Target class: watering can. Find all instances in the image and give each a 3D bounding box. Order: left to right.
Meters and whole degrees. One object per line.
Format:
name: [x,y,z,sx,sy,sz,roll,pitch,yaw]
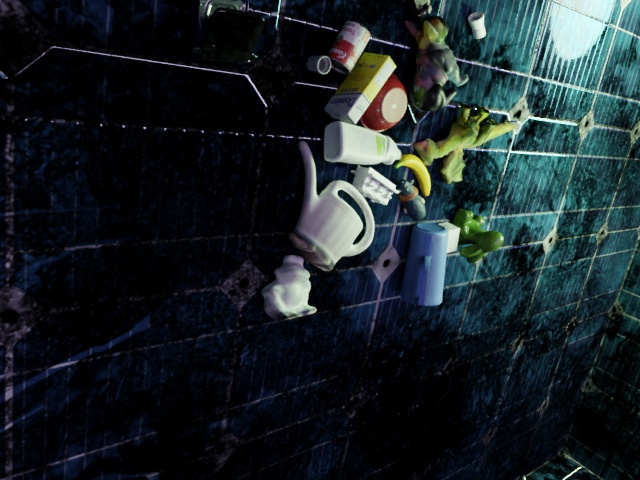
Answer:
watering can: [0.004,-0.065,1.293,0.343,0.104,0.226,45,75,-30]

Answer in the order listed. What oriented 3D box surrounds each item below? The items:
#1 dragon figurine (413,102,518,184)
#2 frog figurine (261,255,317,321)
dragon figurine: [0.448,-0.284,1.585,0.410,0.124,0.238,1,126,-38]
frog figurine: [-0.086,0.122,1.314,0.138,0.121,0.161,-8,79,-28]
